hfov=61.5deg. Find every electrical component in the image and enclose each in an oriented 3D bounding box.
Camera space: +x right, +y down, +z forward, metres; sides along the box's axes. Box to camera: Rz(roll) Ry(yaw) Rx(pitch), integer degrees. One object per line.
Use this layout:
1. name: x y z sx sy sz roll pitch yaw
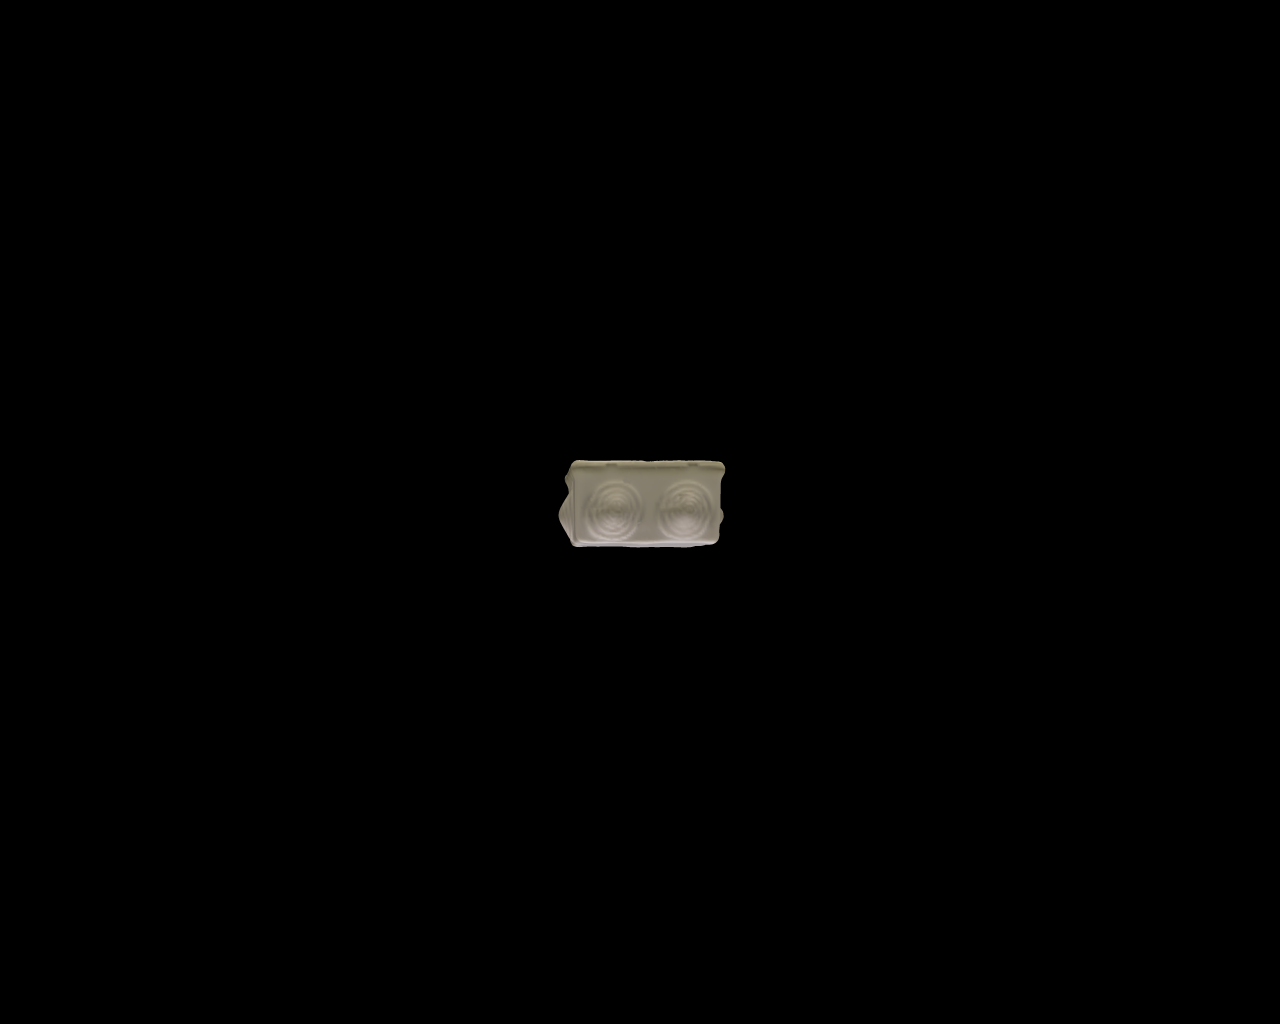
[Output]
1. electrical component: 0.001 -0.003 0.650 0.100 0.048 0.099 0 -3 -7
